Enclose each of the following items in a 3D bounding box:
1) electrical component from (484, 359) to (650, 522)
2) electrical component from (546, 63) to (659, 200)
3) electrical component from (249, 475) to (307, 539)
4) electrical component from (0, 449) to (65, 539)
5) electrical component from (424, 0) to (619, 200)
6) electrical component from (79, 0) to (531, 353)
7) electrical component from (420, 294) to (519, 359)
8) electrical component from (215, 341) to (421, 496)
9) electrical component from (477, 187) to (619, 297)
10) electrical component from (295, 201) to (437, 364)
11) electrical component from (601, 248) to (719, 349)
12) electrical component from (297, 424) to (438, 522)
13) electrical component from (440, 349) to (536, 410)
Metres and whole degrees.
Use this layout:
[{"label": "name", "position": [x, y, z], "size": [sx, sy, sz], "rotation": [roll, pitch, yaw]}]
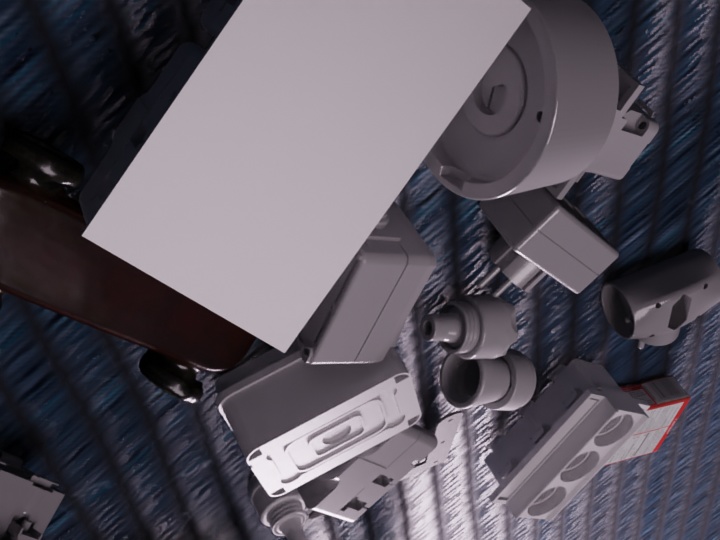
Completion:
[{"label": "electrical component", "position": [0.157, 0.132, 0.843], "size": [0.079, 0.063, 0.121], "rotation": [15, 121, -41]}, {"label": "electrical component", "position": [0.136, -0.084, 0.631], "size": [0.064, 0.042, 0.081], "rotation": [7, 127, -41]}, {"label": "electrical component", "position": [-0.053, 0.166, 0.744], "size": [0.035, 0.061, 0.035], "rotation": [-18, 138, -17]}, {"label": "electrical component", "position": [-0.225, 0.123, 0.584], "size": [0.121, 0.079, 0.063], "rotation": [41, 73, -49]}, {"label": "electrical component", "position": [0.080, -0.091, 0.541], "size": [0.060, 0.108, 0.108], "rotation": [-8, 134, -36]}, {"label": "electrical component", "position": [-0.029, -0.073, 0.477], "size": [0.105, 0.060, 0.186], "rotation": [33, 96, -26]}, {"label": "electrical component", "position": [0.070, 0.037, 0.708], "size": [0.062, 0.043, 0.043], "rotation": [1, 130, -32]}, {"label": "electrical component", "position": [-0.026, 0.082, 0.673], "size": [0.113, 0.057, 0.078], "rotation": [-27, 147, -7]}, {"label": "electrical component", "position": [0.106, -0.012, 0.678], "size": [0.075, 0.047, 0.083], "rotation": [-45, 138, 15]}, {"label": "electrical component", "position": [0.000, 0.000, 0.611], "size": [0.061, 0.061, 0.096], "rotation": [3, 129, -35]}, {"label": "electrical component", "position": [0.221, 0.029, 0.796], "size": [0.077, 0.043, 0.079], "rotation": [-20, 138, -14]}, {"label": "electrical component", "position": [-0.002, 0.124, 0.742], "size": [0.089, 0.050, 0.056], "rotation": [-44, 139, 12]}, {"label": "electrical component", "position": [0.091, 0.076, 0.759], "size": [0.055, 0.045, 0.045], "rotation": [8, 125, -38]}]
